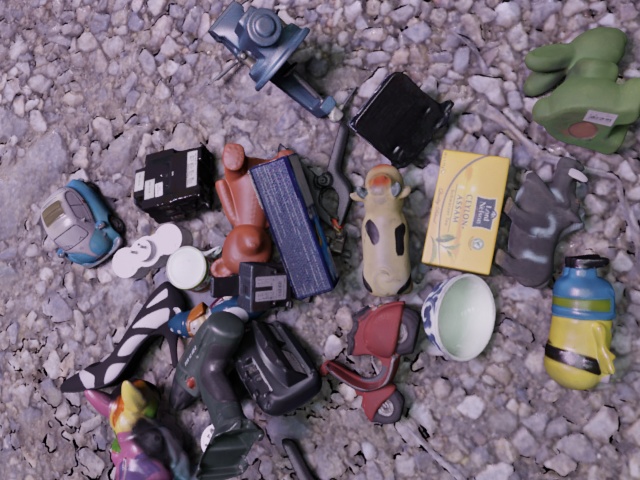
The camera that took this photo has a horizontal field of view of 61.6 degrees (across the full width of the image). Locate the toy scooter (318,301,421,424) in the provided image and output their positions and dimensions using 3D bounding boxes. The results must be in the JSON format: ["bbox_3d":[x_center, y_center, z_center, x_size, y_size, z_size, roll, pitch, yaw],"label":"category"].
[{"bbox_3d":[0.070,0.171,0.796,0.135,0.075,0.183,12,91,17],"label":"toy scooter"}]

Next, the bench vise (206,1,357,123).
[{"bbox_3d":[-0.063,-0.269,0.845,0.240,0.224,0.129,40,76,-17],"label":"bench vise"}]

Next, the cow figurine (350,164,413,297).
[{"bbox_3d":[0.093,-0.014,0.782,0.086,0.127,0.194,-2,85,11],"label":"cow figurine"}]

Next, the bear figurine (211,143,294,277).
[{"bbox_3d":[-0.108,-0.036,0.837,0.120,0.132,0.195,8,78,-13],"label":"bear figurine"}]

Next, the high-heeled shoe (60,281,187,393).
[{"bbox_3d":[-0.335,0.165,0.897,0.249,0.086,0.145,-16,78,7],"label":"high-heeled shoe"}]

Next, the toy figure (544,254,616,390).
[{"bbox_3d":[0.351,0.110,0.727,0.089,0.082,0.180,-2,90,33],"label":"toy figure"}]

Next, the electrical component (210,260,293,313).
[{"bbox_3d":[-0.099,0.068,0.803,0.048,0.119,0.074,9,95,56],"label":"electrical component"}]

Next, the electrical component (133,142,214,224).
[{"bbox_3d":[-0.246,-0.093,0.897,0.134,0.058,0.115,-11,59,13],"label":"electrical component"}]

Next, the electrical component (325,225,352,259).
[{"bbox_3d":[-0.003,-0.003,0.830,0.102,0.078,0.045,13,83,15],"label":"electrical component"}]

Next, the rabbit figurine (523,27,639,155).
[{"bbox_3d":[0.371,-0.223,0.760,0.159,0.121,0.170,11,68,22],"label":"rabbit figurine"}]

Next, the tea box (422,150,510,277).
[{"bbox_3d":[0.213,-0.038,0.785,0.098,0.068,0.169,9,85,16],"label":"tea box"}]

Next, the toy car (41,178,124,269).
[{"bbox_3d":[-0.424,-0.035,0.930,0.109,0.103,0.161,-33,79,8],"label":"toy car"}]

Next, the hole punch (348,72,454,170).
[{"bbox_3d":[0.116,-0.184,0.825,0.115,0.092,0.142,38,97,-16],"label":"hole punch"}]

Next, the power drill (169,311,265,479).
[{"bbox_3d":[-0.156,0.234,0.778,0.232,0.086,0.207,-62,31,26],"label":"power drill"}]

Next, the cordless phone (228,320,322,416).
[{"bbox_3d":[-0.097,0.226,0.816,0.184,0.088,0.147,-52,50,13],"label":"cordless phone"}]

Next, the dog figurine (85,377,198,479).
[{"bbox_3d":[-0.278,0.315,0.800,0.109,0.191,0.219,-17,110,19],"label":"dog figurine"}]

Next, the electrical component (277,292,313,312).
[{"bbox_3d":[-0.035,0.074,0.858,0.063,0.021,0.094,17,88,15],"label":"electrical component"}]

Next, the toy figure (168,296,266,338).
[{"bbox_3d":[-0.164,0.118,0.850,0.154,0.058,0.064,-19,91,-8],"label":"toy figure"}]

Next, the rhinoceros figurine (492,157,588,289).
[{"bbox_3d":[0.312,-0.026,0.755,0.112,0.073,0.190,19,89,17],"label":"rhinoceros figurine"}]

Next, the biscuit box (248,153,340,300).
[{"bbox_3d":[-0.034,-0.018,0.769,0.063,0.059,0.202,-16,100,16],"label":"biscuit box"}]
